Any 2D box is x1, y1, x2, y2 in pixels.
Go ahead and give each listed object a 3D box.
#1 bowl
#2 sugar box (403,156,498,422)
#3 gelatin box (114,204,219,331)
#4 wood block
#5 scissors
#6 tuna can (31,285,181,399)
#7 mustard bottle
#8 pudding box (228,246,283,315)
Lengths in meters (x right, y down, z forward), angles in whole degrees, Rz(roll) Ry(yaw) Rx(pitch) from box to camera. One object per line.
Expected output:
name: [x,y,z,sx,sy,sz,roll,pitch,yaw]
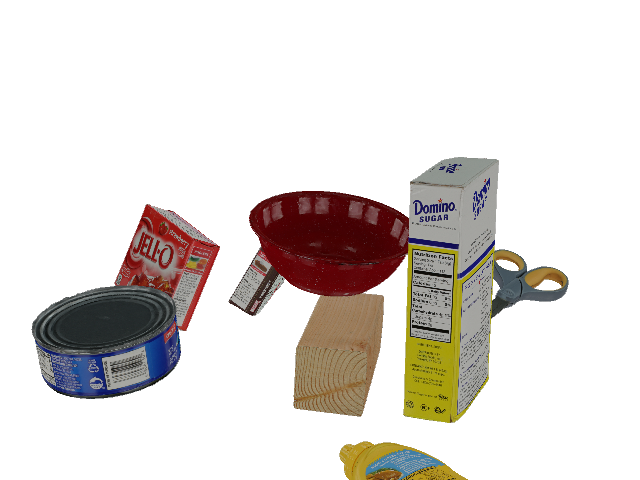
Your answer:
bowl: [0.011,0.008,1.013,0.162,0.055,0.162,5,24,-3]
sugar box: [0.094,0.034,0.774,0.048,0.176,0.093,5,17,24]
gelatin box: [-0.123,0.020,0.845,0.030,0.073,0.089,17,10,-39]
wood block: [0.028,0.145,1.421,0.091,0.090,0.206,6,18,7]
scissors: [0.179,0.047,1.091,0.201,0.016,0.096,-11,37,-43]
tuna can: [-0.127,0.060,0.643,0.086,0.034,0.086,-4,23,2]
mustard bottle: [0.084,0.231,0.970,0.096,0.058,0.192,-15,25,-36]
pudding box: [-0.058,0.030,1.284,0.039,0.090,0.113,32,27,3]
